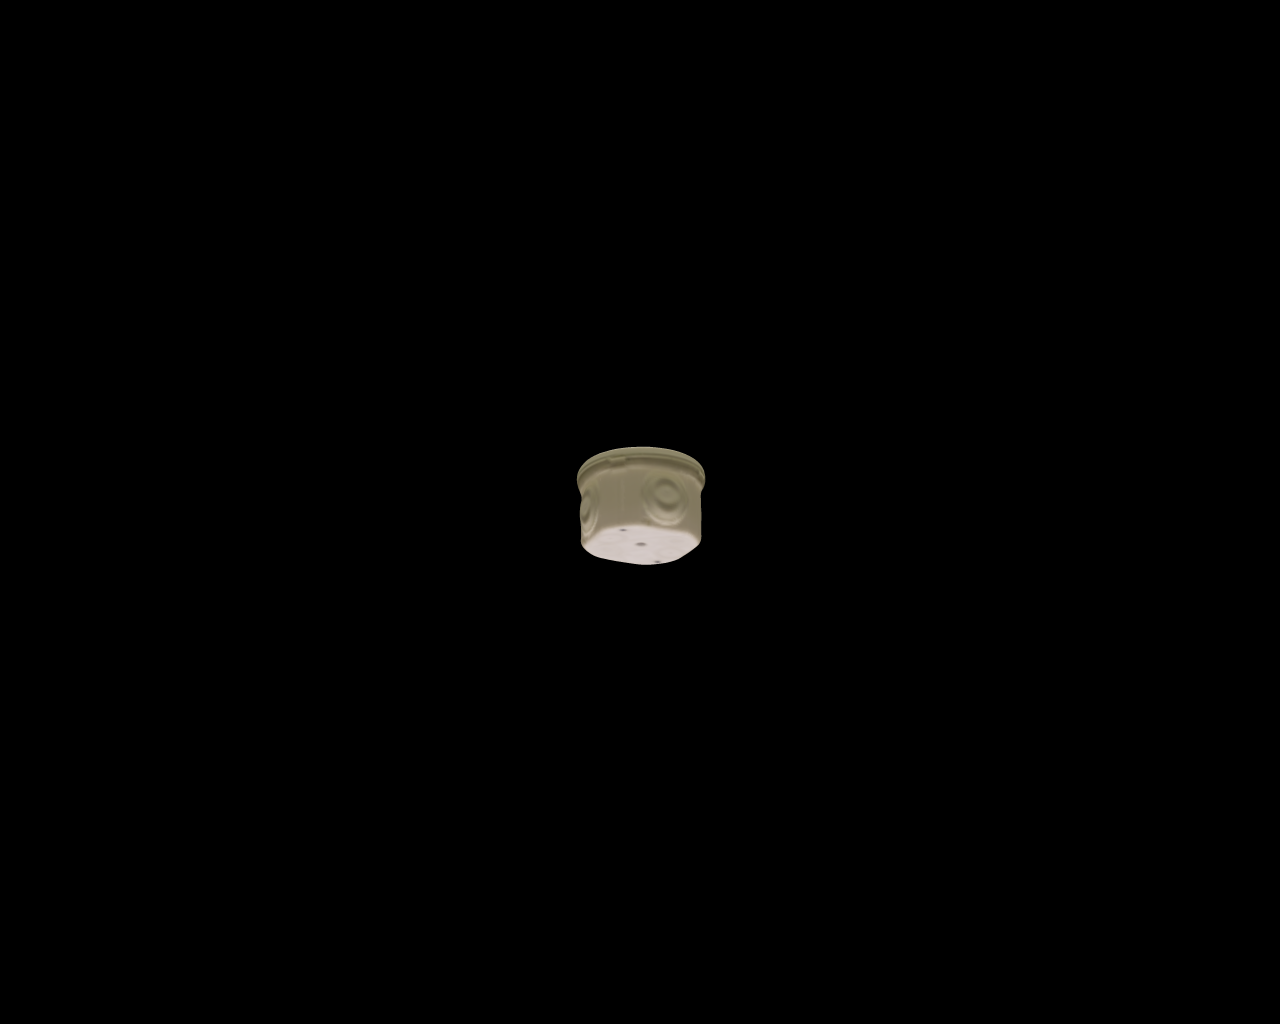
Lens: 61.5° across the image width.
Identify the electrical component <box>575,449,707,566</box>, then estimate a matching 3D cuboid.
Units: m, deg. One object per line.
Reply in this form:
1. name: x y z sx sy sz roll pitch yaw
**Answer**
1. electrical component: 0.001 -0.003 0.650 0.080 0.051 0.080 0 -22 0
